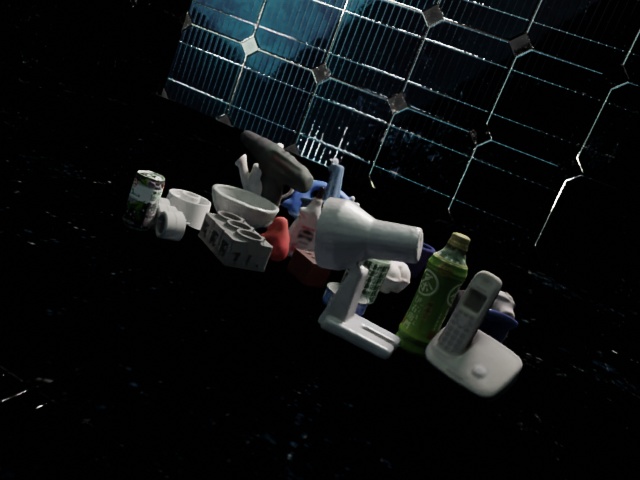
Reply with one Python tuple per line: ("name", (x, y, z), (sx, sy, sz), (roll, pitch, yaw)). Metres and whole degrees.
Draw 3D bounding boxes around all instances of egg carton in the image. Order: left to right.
("egg carton", (0.136, 0.068, 1.341), (0.149, 0.069, 0.108), (30, 15, 32))

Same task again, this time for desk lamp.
("desk lamp", (0.071, 0.054, 0.956), (0.203, 0.213, 0.118), (25, 13, 15))

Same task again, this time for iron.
("iron", (0.027, -0.096, 1.676), (0.258, 0.141, 0.119), (22, 13, 3))

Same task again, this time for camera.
("camera", (0.362, 0.148, 1.310), (0.137, 0.101, 0.143), (20, 13, -9))

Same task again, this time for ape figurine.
("ape figurine", (-0.093, -0.006, 1.214), (0.078, 0.092, 0.076), (13, 15, -34))

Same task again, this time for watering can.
("watering can", (-0.154, -0.185, 1.623), (0.173, 0.194, 0.100), (15, 14, -26))

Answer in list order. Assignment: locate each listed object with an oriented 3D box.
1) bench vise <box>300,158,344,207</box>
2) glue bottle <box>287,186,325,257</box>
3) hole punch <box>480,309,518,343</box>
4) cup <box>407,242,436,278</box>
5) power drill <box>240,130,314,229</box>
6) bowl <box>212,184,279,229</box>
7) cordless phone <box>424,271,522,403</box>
("bench vise", (0.034, -0.096, 1.506), (0.122, 0.220, 0.206), (9, 18, -44))
("glue bottle", (-0.025, -0.039, 1.278), (0.078, 0.173, 0.037), (16, 14, -24))
("hole punch", (0.335, 0.173, 1.183), (0.109, 0.091, 0.101), (20, 13, -8))
("cup", (0.247, 0.048, 1.550), (0.092, 0.095, 0.117), (15, 14, -29))
("power drill", (-0.137, -0.145, 1.451), (0.229, 0.208, 0.076), (26, 13, 17))
("bowl", (-0.186, -0.069, 1.360), (0.167, 0.075, 0.167), (21, 13, -5))
("cordless phone", (0.268, 0.155, 0.932), (0.147, 0.185, 0.094), (32, 16, 38))
